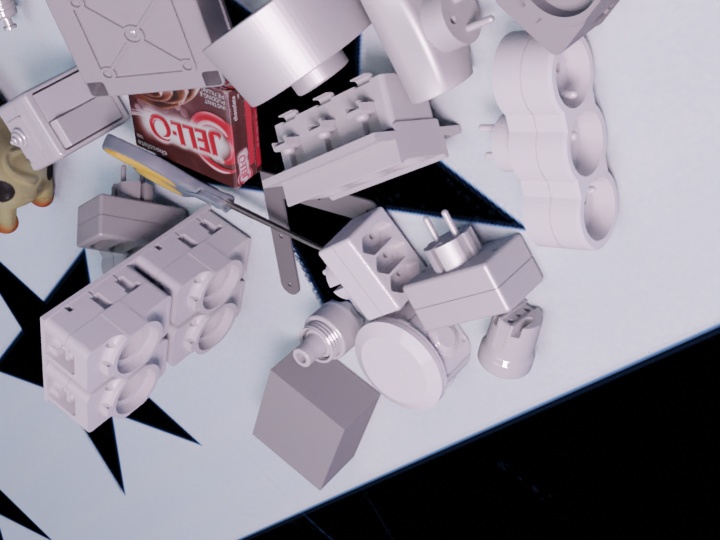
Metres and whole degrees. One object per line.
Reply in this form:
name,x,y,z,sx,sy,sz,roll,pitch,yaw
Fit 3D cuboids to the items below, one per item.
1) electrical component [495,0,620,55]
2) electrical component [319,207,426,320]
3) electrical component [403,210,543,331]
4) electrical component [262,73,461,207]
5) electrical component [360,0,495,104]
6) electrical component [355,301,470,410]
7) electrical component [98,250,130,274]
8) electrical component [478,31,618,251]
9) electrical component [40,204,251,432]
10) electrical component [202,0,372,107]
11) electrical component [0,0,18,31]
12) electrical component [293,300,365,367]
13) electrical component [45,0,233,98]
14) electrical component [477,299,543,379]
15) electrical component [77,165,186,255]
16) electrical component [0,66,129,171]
electrical component,0.083,-0.199,0.569,0.150,0.062,0.089,44,141,7
electrical component,0.000,0.000,0.813,0.077,0.047,0.065,-23,108,50
electrical component,0.069,-0.007,0.747,0.083,0.047,0.075,-18,105,49
electrical component,-0.004,-0.090,0.735,0.121,0.079,0.063,-16,87,48
electrical component,0.047,-0.150,0.656,0.079,0.044,0.077,-12,113,45
electrical component,0.040,0.063,0.826,0.080,0.051,0.080,25,135,28
electrical component,-0.219,-0.005,1.016,0.074,0.052,0.138,-8,114,46
electrical component,0.105,-0.077,0.652,0.074,0.052,0.138,7,125,40
electrical component,-0.174,0.041,0.903,0.060,0.186,0.105,34,139,18
electrical component,-0.041,-0.148,0.694,0.108,0.108,0.060,-19,112,49
electrical component,-0.316,-0.245,0.926,0.040,0.040,0.078,9,126,39
electrical component,-0.029,0.055,0.876,0.043,0.062,0.043,25,135,28
electrical component,-0.155,-0.183,0.762,0.109,0.056,0.108,-3,138,12
electrical component,0.107,0.048,0.761,0.040,0.040,0.046,30,131,23
electrical component,-0.201,-0.055,0.950,0.047,0.083,0.075,-18,69,49
electrical component,-0.254,-0.131,0.914,0.061,0.096,0.061,-13,111,47
